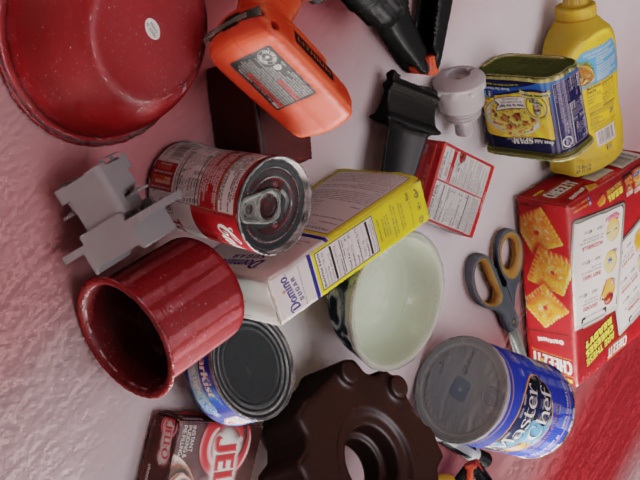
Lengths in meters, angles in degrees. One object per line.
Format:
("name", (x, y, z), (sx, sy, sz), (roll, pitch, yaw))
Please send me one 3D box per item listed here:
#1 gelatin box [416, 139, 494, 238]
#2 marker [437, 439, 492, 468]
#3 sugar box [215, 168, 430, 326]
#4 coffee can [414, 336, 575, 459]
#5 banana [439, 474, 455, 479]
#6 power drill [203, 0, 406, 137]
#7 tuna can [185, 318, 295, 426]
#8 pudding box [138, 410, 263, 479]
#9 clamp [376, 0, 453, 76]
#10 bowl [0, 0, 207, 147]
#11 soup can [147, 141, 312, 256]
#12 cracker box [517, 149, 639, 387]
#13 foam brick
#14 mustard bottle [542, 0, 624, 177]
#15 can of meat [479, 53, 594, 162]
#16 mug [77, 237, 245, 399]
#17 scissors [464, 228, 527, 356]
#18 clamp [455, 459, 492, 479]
("gelatin box", (0.119, -0.048, 0.992), (0.089, 0.030, 0.073), (18, 88, -47))
("marker", (0.144, 0.212, 1.097), (0.121, 0.020, 0.020), (37, 73, -45))
("sugar box", (-0.005, 0.001, 0.826), (0.176, 0.094, 0.048), (-36, 120, -34))
("coffee can", (0.174, 0.157, 1.052), (0.140, 0.103, 0.103), (22, 84, -48))
("banana", (0.069, 0.297, 1.022), (0.069, 0.037, 0.197), (48, 59, -31))
("power drill", (-0.005, -0.167, 0.758), (0.184, 0.057, 0.187), (38, 45, -35))
("tuna can", (-0.061, 0.098, 0.814), (0.086, 0.034, 0.086), (21, 59, -41))
("pudding box", (-0.097, 0.190, 0.822), (0.089, 0.039, 0.113), (14, 90, -48))
("clamp", (0.079, -0.243, 0.892), (0.164, 0.036, 0.210), (-40, 129, -33))
("bowl", (-0.126, -0.137, 0.690), (0.161, 0.055, 0.162), (-15, 112, -44))
("soup can", (-0.065, -0.032, 0.748), (0.068, 0.102, 0.068), (-15, 111, -44))
("cracker box", (0.292, 0.025, 1.165), (0.163, 0.072, 0.214), (-29, 121, -37))
("foam brick", (-0.045, -0.093, 0.790), (0.051, 0.053, 0.078), (-25, 119, -40))
("mustard bottle", (0.268, -0.168, 1.096), (0.096, 0.058, 0.191), (-29, 120, -32))
("can of meat", (0.200, -0.126, 1.004), (0.057, 0.102, 0.084), (-36, 122, -33))
("mug", (-0.109, 0.058, 0.745), (0.081, 0.093, 0.117), (-34, 149, -41))
("scissors", (0.206, 0.065, 1.125), (0.096, 0.016, 0.201), (-58, 135, -18))
("clamp", (0.146, 0.313, 1.088), (0.039, 0.120, 0.171), (15, 67, -79))
